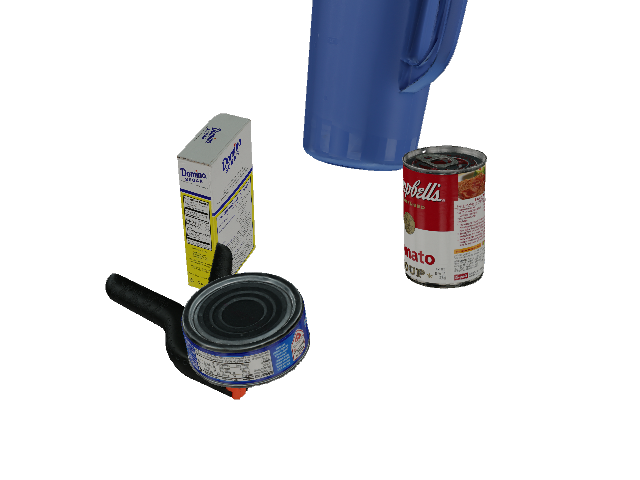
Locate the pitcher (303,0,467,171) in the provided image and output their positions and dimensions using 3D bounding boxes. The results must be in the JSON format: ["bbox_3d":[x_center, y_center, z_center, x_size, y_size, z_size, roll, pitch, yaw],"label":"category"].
[{"bbox_3d":[0.057,-0.189,0.973,0.145,0.243,0.149,8,14,5],"label":"pitcher"}]

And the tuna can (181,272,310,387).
[{"bbox_3d":[-0.051,0.059,0.729,0.086,0.034,0.086,-5,35,4],"label":"tuna can"}]

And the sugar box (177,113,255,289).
[{"bbox_3d":[-0.109,-0.038,1.136,0.048,0.176,0.093,14,41,19],"label":"sugar box"}]

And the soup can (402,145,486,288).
[{"bbox_3d":[0.102,-0.020,0.878,0.068,0.102,0.068,-2,22,1],"label":"soup can"}]

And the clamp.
[{"bbox_3d":[-0.098,0.065,0.935,0.120,0.039,0.172,-29,54,-24],"label":"clamp"}]
